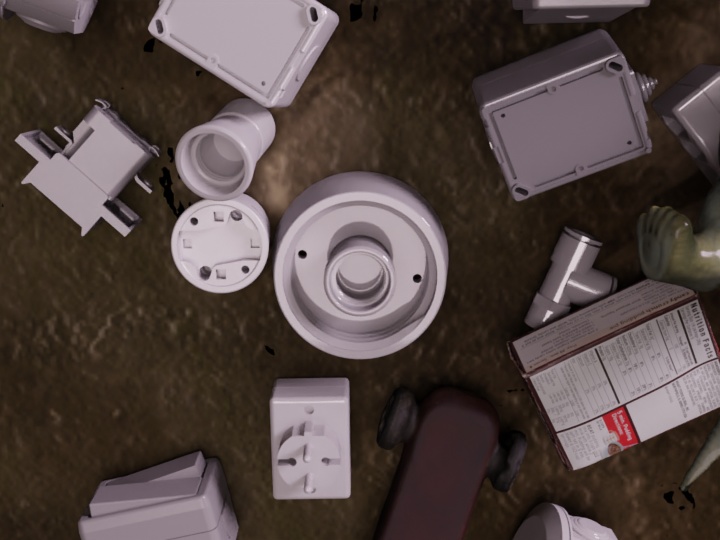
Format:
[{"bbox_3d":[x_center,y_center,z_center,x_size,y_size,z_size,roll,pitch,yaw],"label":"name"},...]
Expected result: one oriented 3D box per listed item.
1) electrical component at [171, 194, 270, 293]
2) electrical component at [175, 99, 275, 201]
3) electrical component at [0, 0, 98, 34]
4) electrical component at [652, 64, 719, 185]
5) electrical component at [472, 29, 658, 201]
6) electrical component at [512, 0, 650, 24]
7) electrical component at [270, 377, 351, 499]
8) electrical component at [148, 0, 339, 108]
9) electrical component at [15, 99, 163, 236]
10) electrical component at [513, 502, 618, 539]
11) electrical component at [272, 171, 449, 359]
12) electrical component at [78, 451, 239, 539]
[{"bbox_3d":[-0.079,-0.019,0.630,0.055,0.047,0.055,0,103,0],"label":"electrical component"},{"bbox_3d":[-0.072,-0.071,0.608,0.044,0.065,0.044,6,118,11],"label":"electrical component"},{"bbox_3d":[-0.166,-0.168,0.580,0.051,0.080,0.080,19,102,-10],"label":"electrical component"},{"bbox_3d":[0.226,-0.085,0.614,0.076,0.047,0.083,-39,100,8],"label":"electrical component"},{"bbox_3d":[0.118,-0.091,0.603,0.096,0.061,0.061,-20,116,11],"label":"electrical component"},{"bbox_3d":[0.117,-0.162,0.571,0.062,0.096,0.061,-1,103,0],"label":"electrical component"},{"bbox_3d":[-0.030,0.107,0.644,0.047,0.076,0.065,-1,103,0],"label":"electrical component"},{"bbox_3d":[-0.068,-0.140,0.598,0.096,0.061,0.061,33,101,1],"label":"electrical component"},{"bbox_3d":[-0.153,-0.061,0.624,0.081,0.042,0.063,42,96,-9],"label":"electrical component"},{"bbox_3d":[0.124,0.188,0.662,0.051,0.080,0.080,20,102,-10],"label":"electrical component"},{"bbox_3d":[0.000,0.000,0.628,0.108,0.060,0.108,0,103,0],"label":"electrical component"},{"bbox_3d":[-0.130,0.156,0.663,0.096,0.061,0.061,-12,103,3],"label":"electrical component"}]
